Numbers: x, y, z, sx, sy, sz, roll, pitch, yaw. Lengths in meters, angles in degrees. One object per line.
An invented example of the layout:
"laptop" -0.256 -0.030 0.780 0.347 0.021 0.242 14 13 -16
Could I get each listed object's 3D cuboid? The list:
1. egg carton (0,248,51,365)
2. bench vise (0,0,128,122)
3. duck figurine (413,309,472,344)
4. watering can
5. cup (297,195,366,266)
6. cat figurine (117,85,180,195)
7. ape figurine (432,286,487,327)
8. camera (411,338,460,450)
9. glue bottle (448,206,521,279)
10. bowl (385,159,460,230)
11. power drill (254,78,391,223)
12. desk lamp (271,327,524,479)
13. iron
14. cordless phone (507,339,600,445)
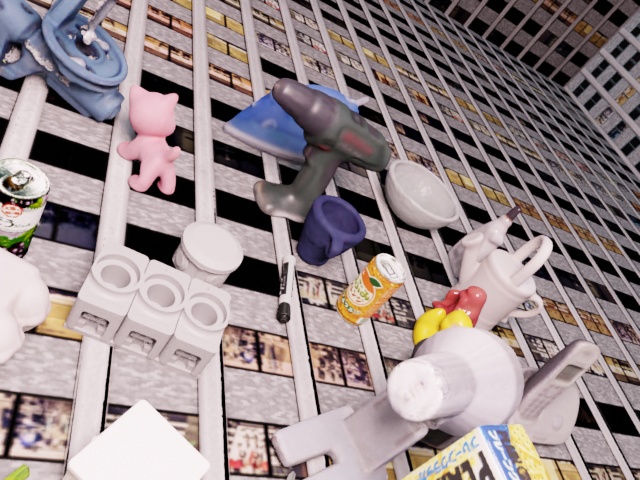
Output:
"egg carton" -0.324 0.047 0.508 0.150 0.069 0.107 31 35 -12
"bench vise" -0.333 -0.279 0.737 0.208 0.219 0.121 19 39 -27
"duck figurine" 0.194 0.139 0.872 0.078 0.086 0.104 25 36 -19
"watering can" 0.311 0.060 0.975 0.173 0.193 0.101 27 36 -17
"cup" 0.008 0.003 0.845 0.092 0.095 0.117 27 36 -17
"cat figurine" -0.223 -0.145 0.778 0.067 0.117 0.127 -2 52 -44
"ape figurine" 0.236 0.109 0.940 0.076 0.092 0.078 44 34 7
"camera" 0.178 0.201 0.773 0.143 0.100 0.137 27 36 -17
"glue bottle" 0.309 -0.001 1.062 0.037 0.173 0.078 24 37 -20
"bowl" 0.187 -0.076 1.121 0.168 0.074 0.167 25 37 -20
"power drill" -0.013 -0.126 0.872 0.230 0.208 0.075 12 43 -34
"desk lamp" 0.092 0.185 0.610 0.204 0.213 0.117 -4 53 -45
"iron" -0.033 -0.225 1.026 0.259 0.141 0.118 4 48 -41
"cordless phone" 0.357 0.220 0.843 0.148 0.185 0.094 17 40 -29
